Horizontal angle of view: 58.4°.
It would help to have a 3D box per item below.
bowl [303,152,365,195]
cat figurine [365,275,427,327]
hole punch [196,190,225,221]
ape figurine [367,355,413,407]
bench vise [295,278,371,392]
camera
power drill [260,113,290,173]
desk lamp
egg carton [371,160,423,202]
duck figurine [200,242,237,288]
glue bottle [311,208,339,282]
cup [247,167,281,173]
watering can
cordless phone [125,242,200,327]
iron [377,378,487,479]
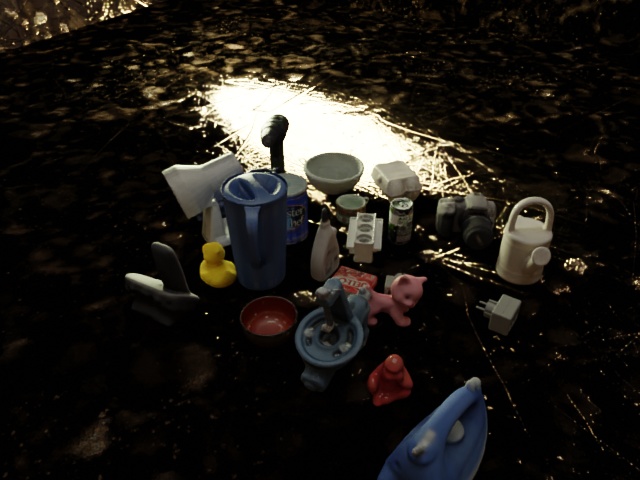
[{"bbox_3d":[0.038,-0.172,1.561,0.167,0.075,0.167,0,36,0],"label":"bowl"},{"bbox_3d":[0.150,0.110,1.142,0.127,0.118,0.067,1,36,1],"label":"cat figurine"},{"bbox_3d":[-0.284,-0.114,1.469,0.109,0.091,0.100,-20,41,-25],"label":"hole punch"},{"bbox_3d":[0.123,0.236,0.991,0.077,0.092,0.076,14,39,19],"label":"ape figurine"},{"bbox_3d":[0.024,0.134,1.022,0.121,0.220,0.207,7,37,10],"label":"bench vise"},{"bbox_3d":[0.355,-0.046,1.367,0.143,0.101,0.137,2,36,3],"label":"camera"},{"bbox_3d":[-0.117,-0.230,1.528,0.075,0.208,0.229,1,36,2],"label":"power drill"},{"bbox_3d":[-0.250,-0.094,1.338,0.204,0.214,0.117,-17,40,-22],"label":"desk lamp"},{"bbox_3d":[0.203,-0.160,1.549,0.107,0.069,0.150,-12,38,-16],"label":"egg carton"},{"bbox_3d":[-0.226,0.048,1.253,0.078,0.086,0.104,-24,42,-29],"label":"duck figurine"},{"bbox_3d":[0.011,0.004,1.238,0.037,0.173,0.078,21,42,27],"label":"glue bottle"},{"bbox_3d":[-0.144,-0.133,1.491,0.091,0.095,0.118,26,44,32],"label":"cup"},{"bbox_3d":[0.449,-0.002,1.228,0.101,0.194,0.172,-13,38,-17],"label":"watering can"},{"bbox_3d":[-0.324,0.067,1.143,0.147,0.185,0.094,16,39,20],"label":"cordless phone"},{"bbox_3d":[0.198,0.287,0.879,0.118,0.141,0.259,25,43,30],"label":"iron"}]
